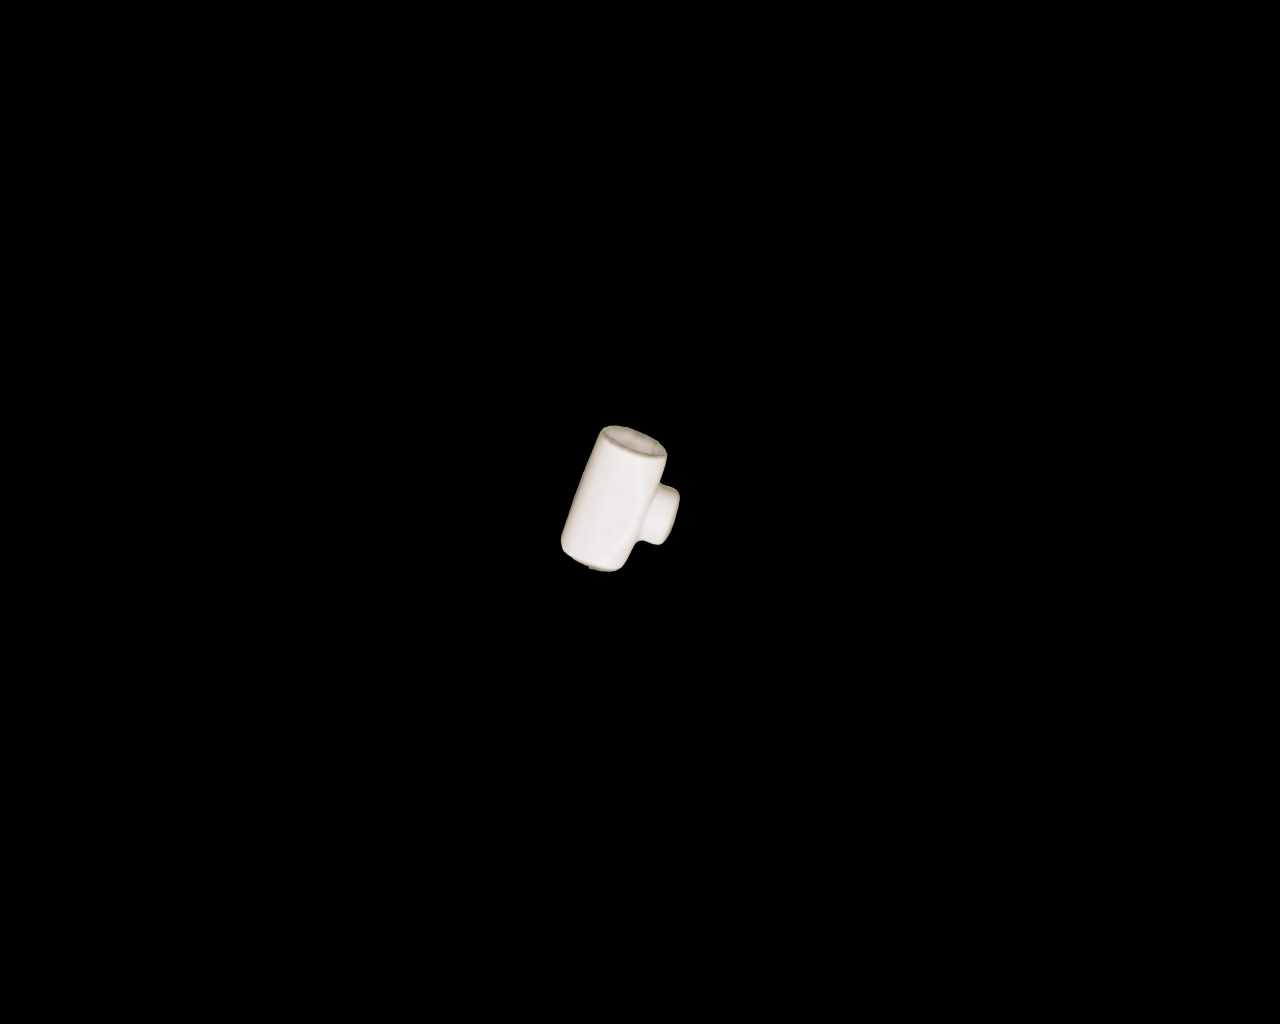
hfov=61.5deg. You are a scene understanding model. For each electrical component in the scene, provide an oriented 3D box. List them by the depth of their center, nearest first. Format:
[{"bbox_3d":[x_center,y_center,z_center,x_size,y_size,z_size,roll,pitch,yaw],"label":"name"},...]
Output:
[{"bbox_3d":[0.001,-0.003,0.650,0.079,0.077,0.044,19,20,-7],"label":"electrical component"}]
